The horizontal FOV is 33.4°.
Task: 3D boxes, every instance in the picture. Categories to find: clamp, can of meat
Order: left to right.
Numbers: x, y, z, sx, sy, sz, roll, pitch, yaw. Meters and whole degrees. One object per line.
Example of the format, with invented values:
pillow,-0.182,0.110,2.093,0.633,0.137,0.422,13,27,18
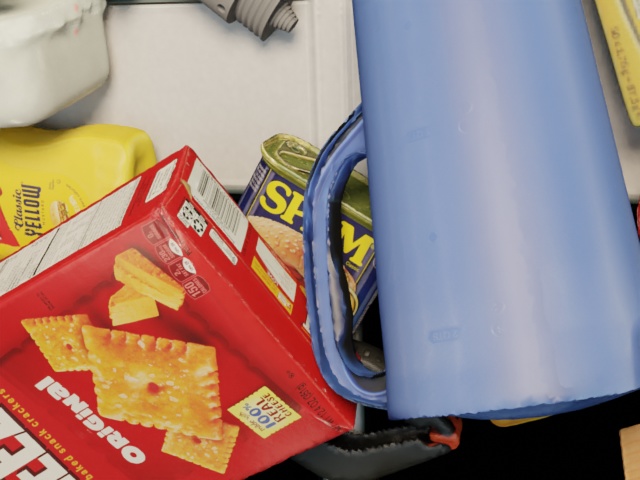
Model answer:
clamp,-0.020,0.109,0.663,0.210,0.036,0.165,15,112,8
can of meat,-0.004,0.001,0.619,0.102,0.057,0.084,31,113,5

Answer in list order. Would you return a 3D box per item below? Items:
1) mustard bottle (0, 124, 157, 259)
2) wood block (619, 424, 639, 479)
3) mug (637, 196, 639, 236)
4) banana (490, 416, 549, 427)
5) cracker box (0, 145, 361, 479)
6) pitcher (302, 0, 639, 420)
mustard bottle,-0.197,-0.031,0.663,0.192,0.058,0.096,8,114,14
wood block,0.256,0.115,0.495,0.206,0.090,0.090,-21,104,18
mug,0.212,-0.009,0.539,0.093,0.081,0.117,-16,97,19
banana,0.188,0.065,0.575,0.198,0.069,0.037,-7,120,14
cracker box,-0.110,0.072,0.588,0.214,0.072,0.164,-29,114,21
pitcher,0.073,-0.034,0.522,0.149,0.145,0.243,-5,81,-17
